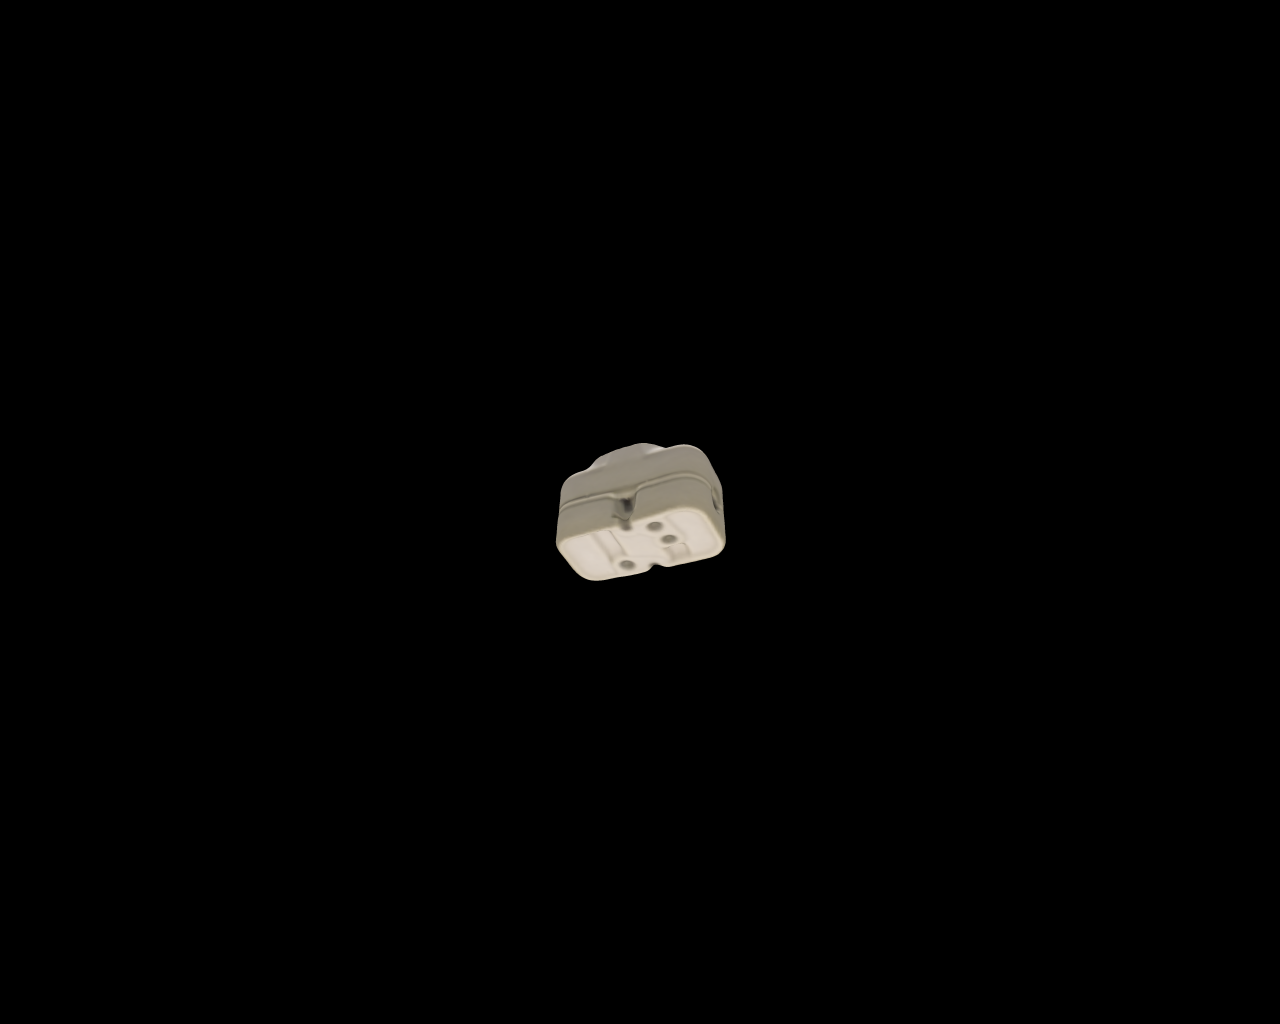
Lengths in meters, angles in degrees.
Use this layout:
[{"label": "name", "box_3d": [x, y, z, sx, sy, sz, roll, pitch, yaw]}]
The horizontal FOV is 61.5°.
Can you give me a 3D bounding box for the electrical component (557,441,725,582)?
[{"label": "electrical component", "box_3d": [0.001, -0.003, 0.650, 0.095, 0.059, 0.053, -14, -40, 17]}]
